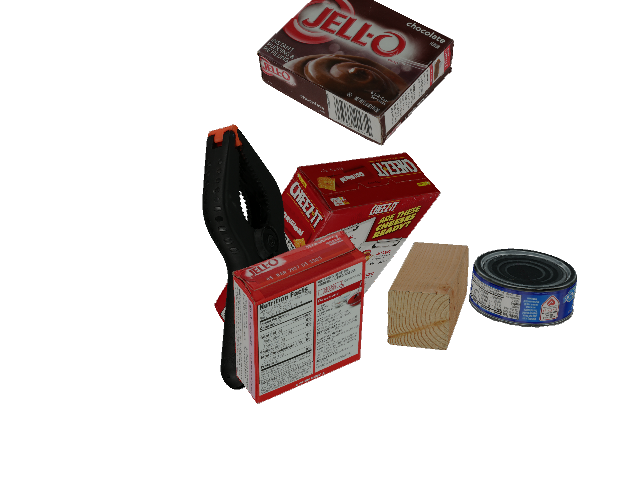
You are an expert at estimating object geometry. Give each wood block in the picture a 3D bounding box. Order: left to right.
[{"bbox_3d":[0.167,0.080,1.628,0.091,0.090,0.206,5,21,14],"label":"wood block"}]

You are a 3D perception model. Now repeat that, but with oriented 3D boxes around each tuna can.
[{"bbox_3d":[0.166,0.037,0.876,0.086,0.034,0.086,2,22,-1],"label":"tuna can"}]

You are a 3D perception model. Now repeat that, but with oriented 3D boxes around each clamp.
[{"bbox_3d":[-0.050,0.006,0.907,0.036,0.210,0.164,-11,2,31],"label":"clamp"}]

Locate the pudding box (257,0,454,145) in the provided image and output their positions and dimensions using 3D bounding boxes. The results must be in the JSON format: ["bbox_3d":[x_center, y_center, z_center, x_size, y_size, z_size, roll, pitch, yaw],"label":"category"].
[{"bbox_3d":[0.025,-0.130,0.770,0.114,0.090,0.039,33,-24,21],"label":"pudding box"}]

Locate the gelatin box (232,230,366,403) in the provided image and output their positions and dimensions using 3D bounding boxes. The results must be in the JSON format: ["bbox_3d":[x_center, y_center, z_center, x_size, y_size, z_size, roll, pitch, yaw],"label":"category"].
[{"bbox_3d":[-0.013,0.044,0.619,0.073,0.089,0.030,-21,46,-23],"label":"gelatin box"}]

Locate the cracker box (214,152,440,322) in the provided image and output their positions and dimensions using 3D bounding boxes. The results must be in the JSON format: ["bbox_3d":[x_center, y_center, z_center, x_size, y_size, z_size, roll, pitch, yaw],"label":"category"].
[{"bbox_3d":[0.003,0.009,1.119,0.163,0.072,0.214,-12,-34,-44],"label":"cracker box"}]
